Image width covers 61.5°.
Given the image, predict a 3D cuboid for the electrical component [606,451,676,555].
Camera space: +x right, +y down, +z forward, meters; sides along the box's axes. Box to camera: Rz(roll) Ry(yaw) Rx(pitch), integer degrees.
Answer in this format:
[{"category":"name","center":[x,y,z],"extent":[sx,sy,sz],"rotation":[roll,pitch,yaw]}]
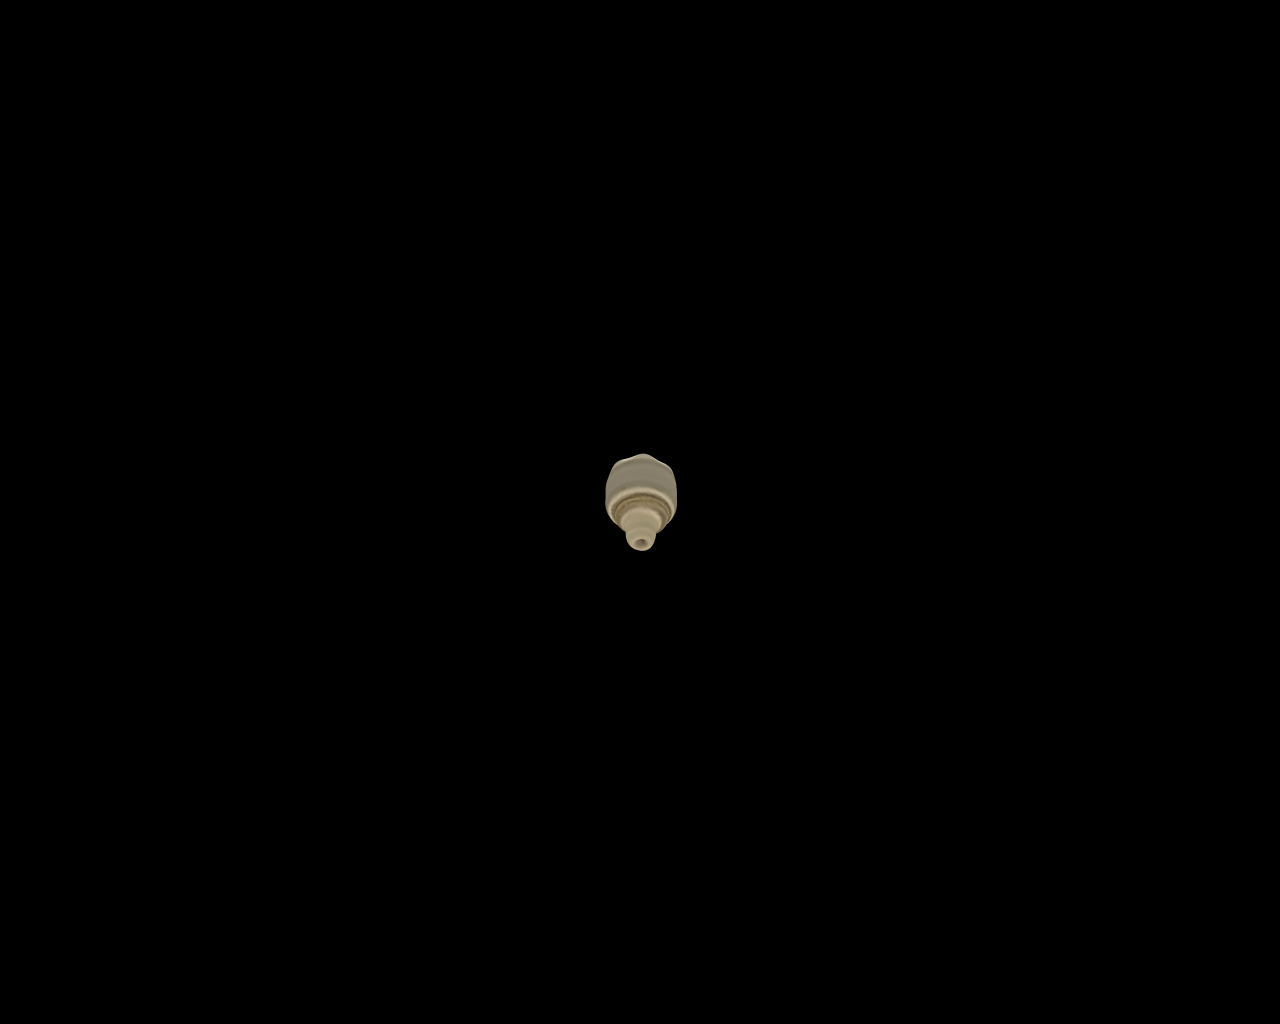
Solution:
[{"category":"electrical component","center":[0.001,-0.003,0.650],"extent":[0.043,0.062,0.043],"rotation":[0,-44,0]}]
